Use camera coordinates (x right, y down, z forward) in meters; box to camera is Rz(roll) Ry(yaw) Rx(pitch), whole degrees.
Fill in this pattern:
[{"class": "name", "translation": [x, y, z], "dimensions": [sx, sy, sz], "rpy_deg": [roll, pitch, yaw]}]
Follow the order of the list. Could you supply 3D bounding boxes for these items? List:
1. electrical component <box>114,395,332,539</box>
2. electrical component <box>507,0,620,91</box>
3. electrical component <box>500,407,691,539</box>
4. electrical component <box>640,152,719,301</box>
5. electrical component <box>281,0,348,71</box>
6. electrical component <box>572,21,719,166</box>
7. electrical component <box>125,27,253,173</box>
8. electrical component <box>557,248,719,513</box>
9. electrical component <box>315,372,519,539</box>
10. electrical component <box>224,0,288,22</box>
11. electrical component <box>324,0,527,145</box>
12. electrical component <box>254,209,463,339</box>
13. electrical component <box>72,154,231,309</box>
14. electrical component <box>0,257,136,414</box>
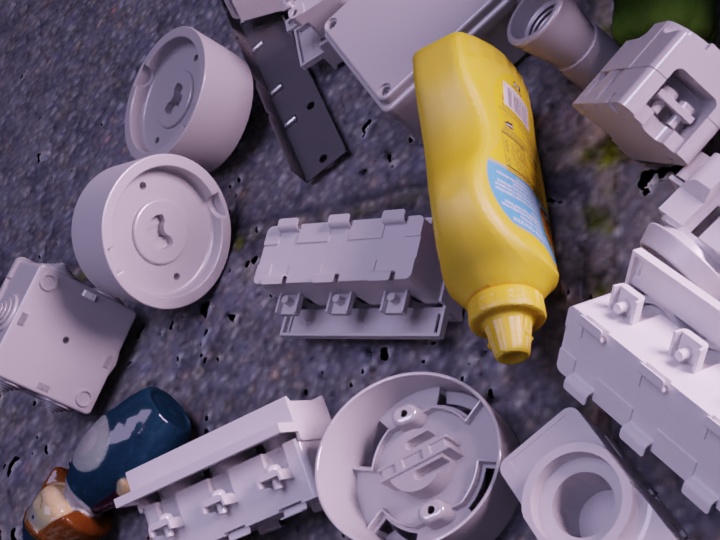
[{"class": "electrical component", "translation": [-0.072, 0.127, 0.640], "dimensions": [0.121, 0.079, 0.063], "rpy_deg": [-27, 73, 22]}, {"class": "electrical component", "translation": [0.126, -0.136, 0.643], "dimensions": [0.044, 0.065, 0.044], "rpy_deg": [-39, 35, 34]}, {"class": "electrical component", "translation": [0.114, 0.116, 0.511], "dimensions": [0.050, 0.056, 0.089], "rpy_deg": [-42, 47, 10]}, {"class": "electrical component", "translation": [0.179, -0.016, 0.539], "dimensions": [0.057, 0.058, 0.078], "rpy_deg": [-45, 47, 3]}, {"class": "electrical component", "translation": [-0.020, -0.189, 0.787], "dimensions": [0.081, 0.064, 0.042], "rpy_deg": [-29, 52, 21]}, {"class": "electrical component", "translation": [0.161, -0.095, 0.576], "dimensions": [0.055, 0.050, 0.089], "rpy_deg": [-49, 9, 3]}, {"class": "electrical component", "translation": [-0.126, -0.125, 0.827], "dimensions": [0.108, 0.060, 0.108], "rpy_deg": [-20, 62, 43]}, {"class": "electrical component", "translation": [0.154, 0.056, 0.501], "dimensions": [0.063, 0.078, 0.121], "rpy_deg": [-16, 39, -28]}, {"class": "electrical component", "translation": [0.034, 0.105, 0.573], "dimensions": [0.099, 0.064, 0.099], "rpy_deg": [-18, 55, 28]}, {"class": "electrical component", "translation": [-0.064, -0.239, 0.839], "dimensions": [0.096, 0.061, 0.061], "rpy_deg": [-7, 59, 12]}, {"class": "electrical component", "translation": [0.046, -0.159, 0.724], "dimensions": [0.109, 0.056, 0.108], "rpy_deg": [-42, 47, 10]}, {"class": "electrical component", "translation": [0.000, 0.000, 0.661], "dimensions": [0.121, 0.063, 0.078], "rpy_deg": [-2, 64, 37]}, {"class": "electrical component", "translation": [-0.153, -0.027, 0.767], "dimensions": [0.060, 0.108, 0.108], "rpy_deg": [1, 66, 45]}, {"class": "electrical component", "translation": [-0.221, 0.049, 0.778], "dimensions": [0.048, 0.100, 0.099], "rpy_deg": [5, 68, 53]}]
